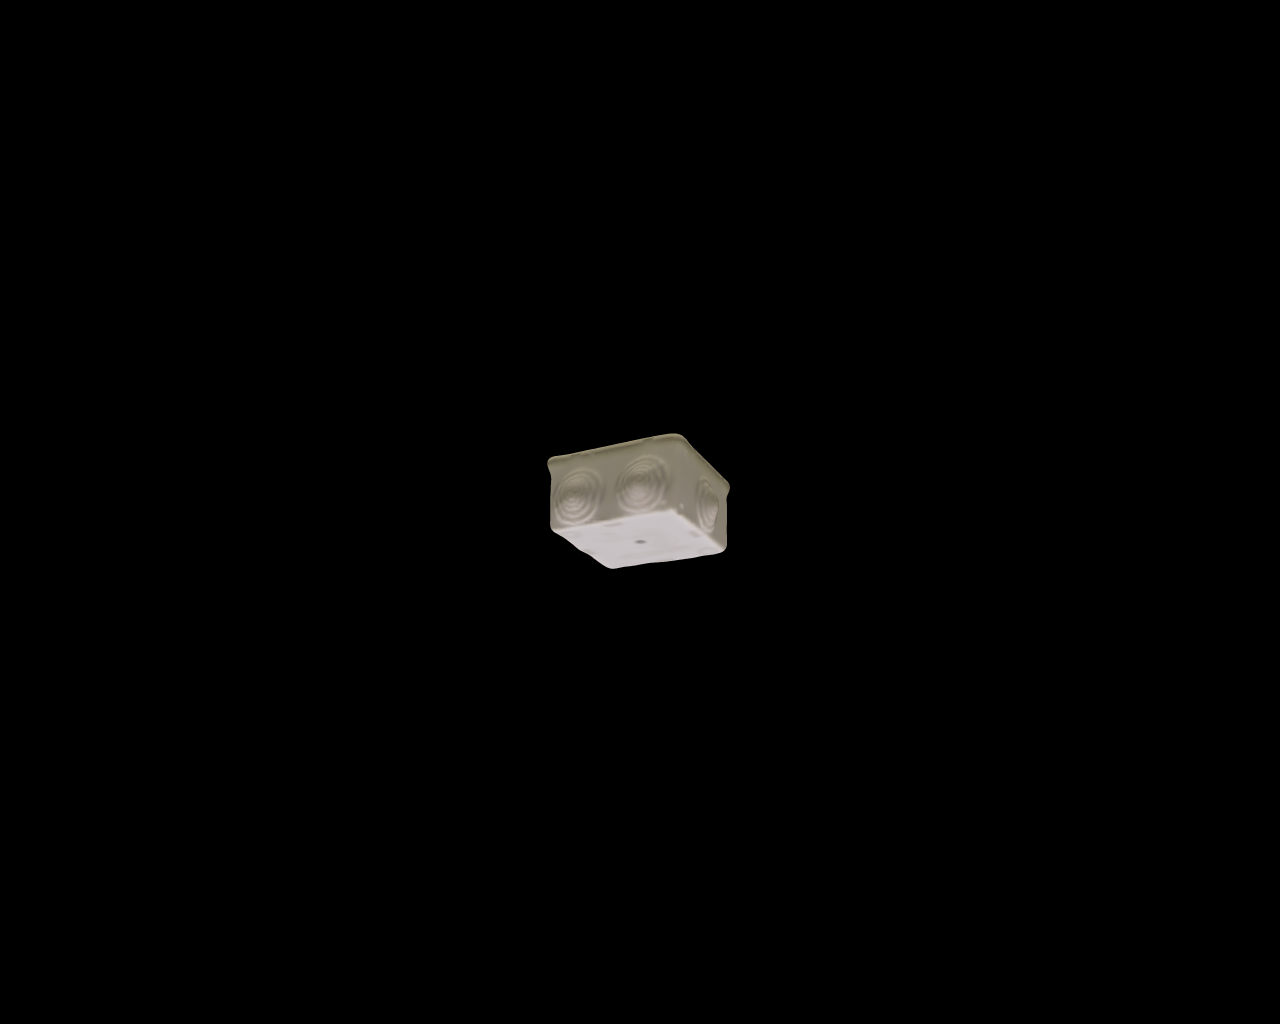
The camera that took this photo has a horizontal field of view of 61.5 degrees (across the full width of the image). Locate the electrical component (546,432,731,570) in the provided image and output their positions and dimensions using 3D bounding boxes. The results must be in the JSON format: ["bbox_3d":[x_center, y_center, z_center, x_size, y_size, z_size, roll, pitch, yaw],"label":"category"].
[{"bbox_3d":[0.001,-0.003,0.650,0.100,0.048,0.099,-9,-23,22],"label":"electrical component"}]
